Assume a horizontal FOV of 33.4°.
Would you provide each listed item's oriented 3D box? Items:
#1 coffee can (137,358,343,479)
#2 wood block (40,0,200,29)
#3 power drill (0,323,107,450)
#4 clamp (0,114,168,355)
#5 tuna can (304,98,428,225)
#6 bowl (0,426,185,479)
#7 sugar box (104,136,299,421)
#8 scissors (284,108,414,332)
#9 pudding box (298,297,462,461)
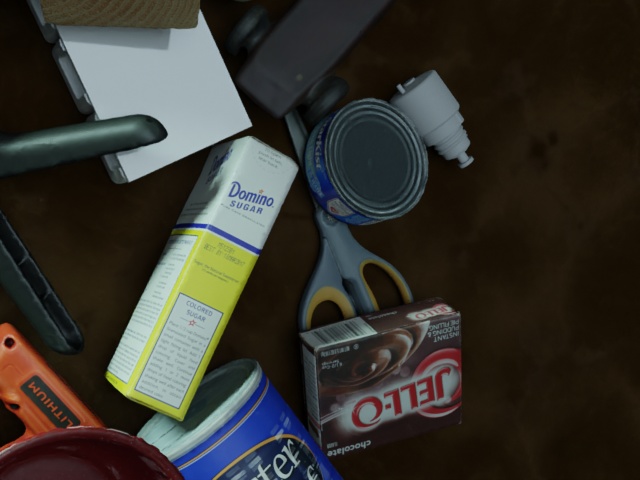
[{"bbox_3d":[-0.043,0.163,0.696,0.102,0.103,0.140,-39,103,-15],"label":"coffee can"},{"bbox_3d":[-0.115,-0.235,0.619,0.090,0.090,0.206,0,69,-10],"label":"wood block"},{"bbox_3d":[-0.237,0.140,0.654,0.187,0.057,0.184,-43,107,-11],"label":"power drill"},{"bbox_3d":[-0.204,-0.042,0.647,0.210,0.036,0.165,30,106,-5],"label":"clamp"},{"bbox_3d":[0.032,-0.054,0.746,0.086,0.034,0.086,6,78,-30],"label":"tuna can"},{"bbox_3d":[-0.156,0.177,0.626,0.161,0.055,0.162,-6,104,-27],"label":"bowl"},{"bbox_3d":[-0.078,0.022,0.688,0.048,0.093,0.176,30,81,-18],"label":"sugar box"},{"bbox_3d":[-0.005,0.001,0.754,0.096,0.016,0.201,-38,102,-15],"label":"scissors"},{"bbox_3d":[0.044,0.096,0.747,0.113,0.039,0.090,-11,113,-17],"label":"pudding box"}]
